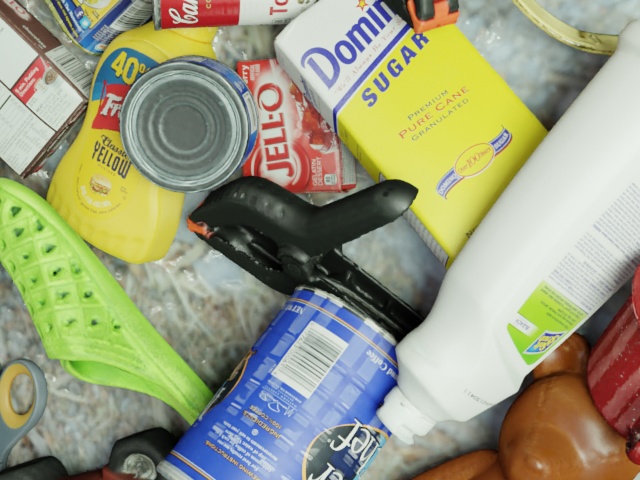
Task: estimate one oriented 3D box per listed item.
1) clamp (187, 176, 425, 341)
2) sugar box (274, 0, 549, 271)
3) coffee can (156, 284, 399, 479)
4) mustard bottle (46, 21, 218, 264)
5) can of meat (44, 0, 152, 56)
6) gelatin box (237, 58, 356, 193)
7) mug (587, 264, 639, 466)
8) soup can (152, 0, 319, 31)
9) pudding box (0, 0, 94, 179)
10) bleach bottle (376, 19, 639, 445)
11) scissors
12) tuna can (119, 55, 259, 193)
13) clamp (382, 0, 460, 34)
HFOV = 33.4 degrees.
[{"bbox_3d":[-0.004,0.001,0.660,0.210,0.036,0.164,23,147,31],"label":"clamp"},{"bbox_3d":[0.060,-0.077,0.634,0.093,0.048,0.176,-38,80,-6],"label":"sugar box"},{"bbox_3d":[-0.015,0.113,0.644,0.103,0.103,0.140,32,73,20],"label":"coffee can"},{"bbox_3d":[-0.116,-0.086,0.733,0.096,0.058,0.192,32,108,21],"label":"mustard bottle"},{"bbox_3d":[-0.150,-0.190,0.740,0.084,0.057,0.102,-36,79,27],"label":"can of meat"},{"bbox_3d":[-0.016,-0.075,0.699,0.073,0.030,0.089,1,95,27],"label":"gelatin box"},{"bbox_3d":[0.186,0.068,0.552,0.093,0.117,0.082,28,142,8],"label":"mug"},{"bbox_3d":[-0.054,-0.166,0.664,0.102,0.068,0.068,-4,94,-9],"label":"soup can"},{"bbox_3d":[-0.227,-0.115,0.779,0.113,0.039,0.090,45,115,-4],"label":"pudding box"},{"bbox_3d":[0.119,0.009,0.574,0.251,0.102,0.068,-48,43,9],"label":"bleach bottle"},{"bbox_3d":[-0.246,0.178,0.850,0.096,0.016,0.202,-11,90,27],"label":"scissors"},{"bbox_3d":[-0.084,-0.073,0.681,0.086,0.033,0.086,2,105,6],"label":"tuna can"},{"bbox_3d":[0.035,-0.201,0.590,0.039,0.120,0.171,-25,77,-16],"label":"clamp"}]
